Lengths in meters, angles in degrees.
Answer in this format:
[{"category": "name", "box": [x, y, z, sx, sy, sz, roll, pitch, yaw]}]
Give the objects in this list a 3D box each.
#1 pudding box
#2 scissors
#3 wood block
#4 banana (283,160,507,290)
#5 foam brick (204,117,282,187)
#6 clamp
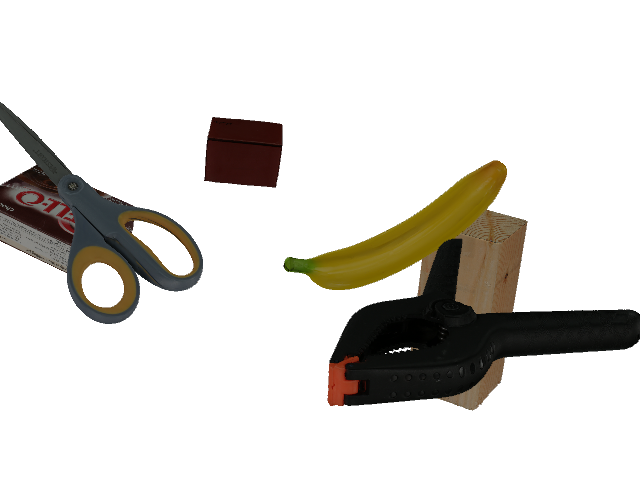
[{"category": "pudding box", "box": [-0.239, -0.020, 0.965, 0.113, 0.039, 0.089, 22, 31, 16]}, {"category": "scissors", "box": [-0.172, -0.017, 0.713, 0.202, 0.096, 0.016, 31, -30, 11]}, {"category": "wood block", "box": [0.166, 0.074, 1.216, 0.090, 0.206, 0.090, 17, 25, 26]}, {"category": "banana", "box": [0.070, -0.003, 0.887, 0.198, 0.037, 0.069, -27, -23, 9]}, {"category": "foam brick", "box": [-0.080, -0.093, 1.118, 0.078, 0.051, 0.053, 5, 31, -2]}, {"category": "clamp", "box": [0.079, 0.053, 0.687, 0.209, 0.036, 0.165, -16, 29, -32]}]
